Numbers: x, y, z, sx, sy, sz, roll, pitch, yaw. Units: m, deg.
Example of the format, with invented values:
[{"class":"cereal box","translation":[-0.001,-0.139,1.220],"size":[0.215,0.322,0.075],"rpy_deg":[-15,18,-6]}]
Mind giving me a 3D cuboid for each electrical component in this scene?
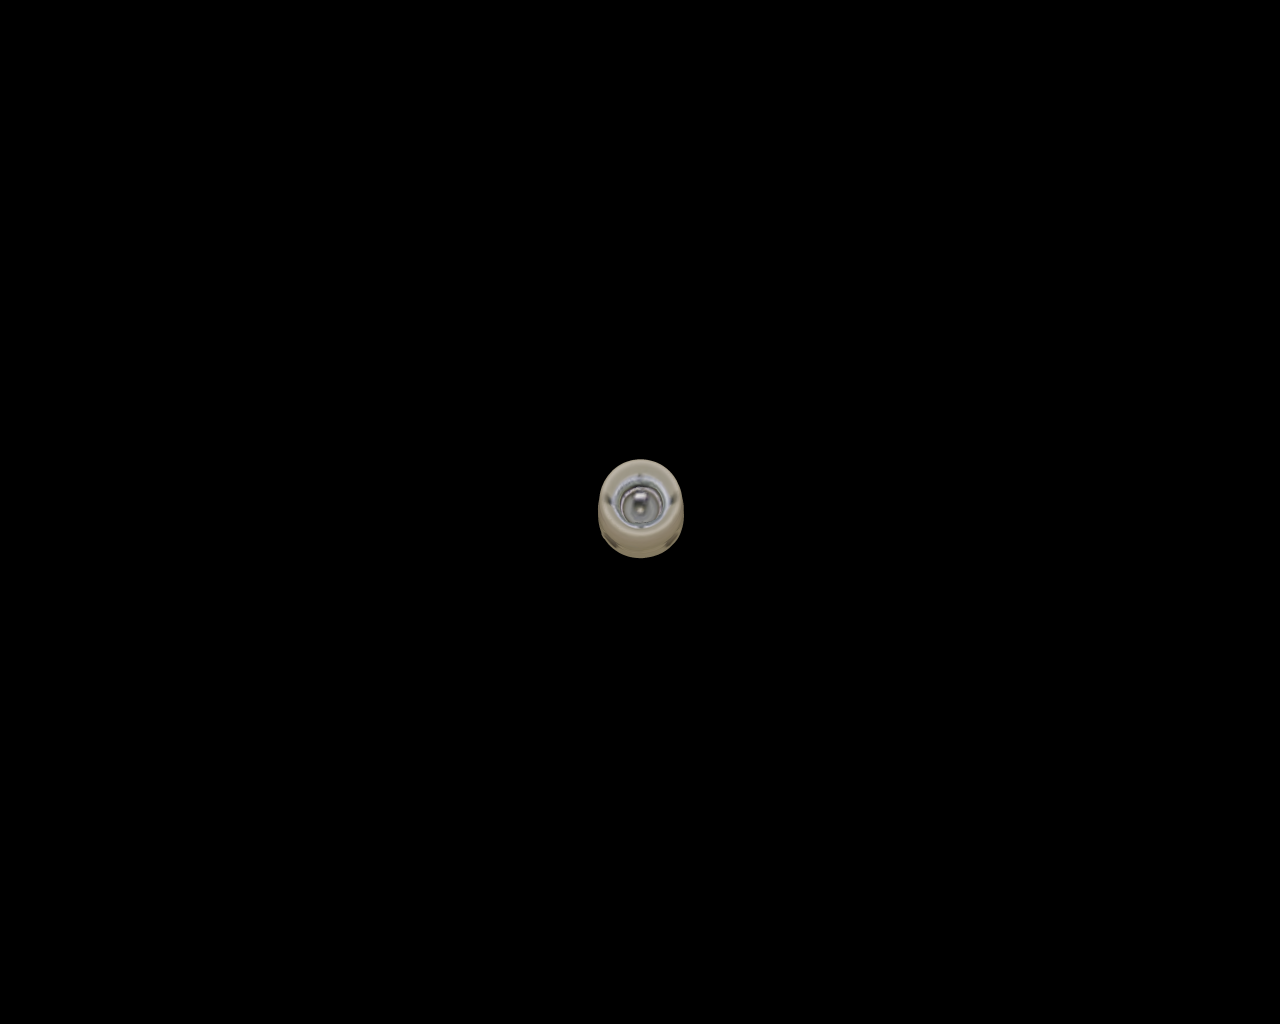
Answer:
[{"class":"electrical component","translation":[0.001,-0.003,0.650],"size":[0.055,0.055,0.047],"rpy_deg":[0,-16,0]}]
